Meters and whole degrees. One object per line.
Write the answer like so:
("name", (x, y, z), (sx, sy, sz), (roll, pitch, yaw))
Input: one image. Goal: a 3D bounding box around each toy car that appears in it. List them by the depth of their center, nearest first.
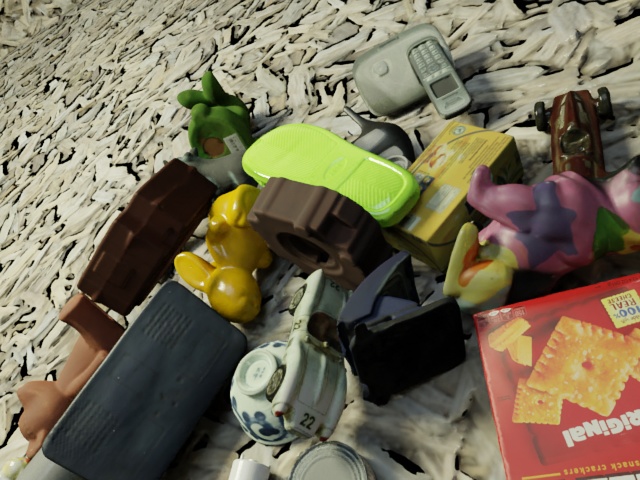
("toy car", (-0.003, 0.116, 0.576), (0.056, 0.073, 0.202), (-43, 21, 35))
("toy car", (0.296, -0.109, 0.621), (0.089, 0.053, 0.202), (-8, 52, 31))

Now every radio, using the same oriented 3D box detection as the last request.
("radio", (-0.194, 0.175, 0.633), (0.229, 0.131, 0.073), (-57, 2, -18))

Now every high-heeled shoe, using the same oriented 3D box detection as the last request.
("high-heeled shoe", (0.016, -0.083, 0.780), (0.248, 0.086, 0.145), (-45, 68, 12))

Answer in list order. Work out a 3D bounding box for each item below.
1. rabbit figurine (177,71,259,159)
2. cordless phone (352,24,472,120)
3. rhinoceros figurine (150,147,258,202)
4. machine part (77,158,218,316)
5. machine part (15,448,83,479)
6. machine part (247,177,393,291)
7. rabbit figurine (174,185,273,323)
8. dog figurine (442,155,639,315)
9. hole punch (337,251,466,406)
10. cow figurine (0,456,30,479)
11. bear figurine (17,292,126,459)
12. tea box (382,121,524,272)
("rabbit figurine", (-0.179, -0.207, 0.949), (0.121, 0.159, 0.170), (-30, 28, 20))
("cordless phone", (0.138, -0.220, 0.793), (0.147, 0.088, 0.184), (-25, 49, 12))
("rhinoceros figurine", (-0.181, -0.097, 0.867), (0.190, 0.112, 0.073), (-8, 50, 16))
("machine part", (-0.240, -0.003, 0.769), (0.201, 0.087, 0.201), (-50, 12, 28))
("machine part", (-0.297, 0.255, 0.671), (0.079, 0.079, 0.243), (22, 70, 42))
("machine part", (-0.001, -0.002, 0.636), (0.180, 0.179, 0.056), (15, 67, 39))
("rabbit figurine", (-0.120, 0.028, 0.729), (0.162, 0.121, 0.173), (-10, 69, 29))
("dog figurine", (0.245, 0.004, 0.517), (0.219, 0.108, 0.191), (14, 92, 22))
("hole punch", (0.073, 0.087, 0.546), (0.116, 0.142, 0.092), (-24, 45, -6))
("cow figurine", (-0.433, 0.348, 0.687), (0.167, 0.068, 0.098), (-31, 50, 11))
("bear figurine", (-0.354, 0.184, 0.738), (0.196, 0.132, 0.120), (-47, 14, -15))
("tea box", (0.155, -0.057, 0.653), (0.169, 0.068, 0.098), (-47, 44, -11))
